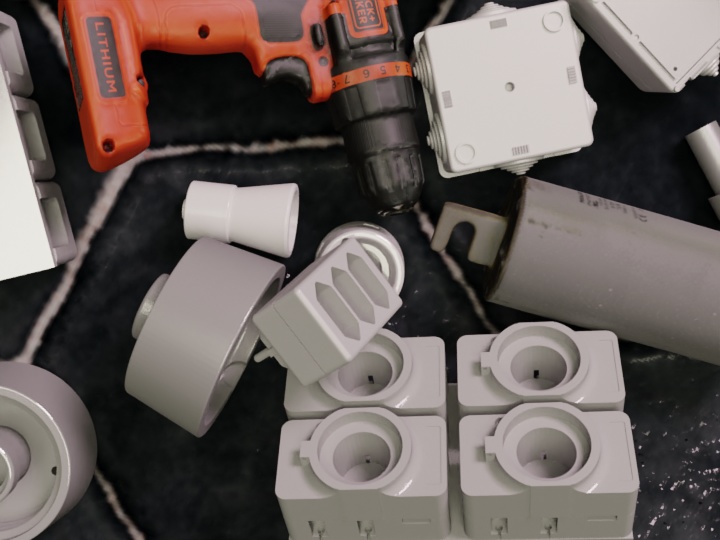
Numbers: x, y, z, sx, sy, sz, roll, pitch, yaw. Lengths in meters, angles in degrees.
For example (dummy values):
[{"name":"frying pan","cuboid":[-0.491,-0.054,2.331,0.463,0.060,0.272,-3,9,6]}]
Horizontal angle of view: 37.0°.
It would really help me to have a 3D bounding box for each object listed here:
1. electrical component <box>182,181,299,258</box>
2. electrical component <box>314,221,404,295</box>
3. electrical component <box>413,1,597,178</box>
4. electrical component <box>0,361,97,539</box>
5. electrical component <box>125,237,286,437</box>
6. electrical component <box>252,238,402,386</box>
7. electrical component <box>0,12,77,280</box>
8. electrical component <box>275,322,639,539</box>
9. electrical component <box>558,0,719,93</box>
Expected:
[{"name":"electrical component","cuboid":[-0.071,-0.032,0.634,0.065,0.044,0.044,6,95,3]},{"name":"electrical component","cuboid":[0.000,0.000,0.635,0.055,0.047,0.055,0,95,-1]},{"name":"electrical component","cuboid":[0.084,-0.105,0.626,0.100,0.048,0.099,-12,95,0]},{"name":"electrical component","cuboid":[-0.216,0.112,0.634,0.108,0.060,0.108,0,95,-1]},{"name":"electrical component","cuboid":[-0.093,0.033,0.609,0.060,0.108,0.108,26,94,3]},{"name":"electrical component","cuboid":[-0.029,0.030,0.585,0.077,0.066,0.047,-33,97,38]},{"name":"electrical component","cuboid":[-0.229,-0.066,0.616,0.089,0.061,0.150,-14,95,0]},{"name":"electrical component","cuboid":[0.052,0.090,0.597,0.186,0.105,0.060,-3,138,6]},{"name":"electrical component","cuboid":[0.171,-0.147,0.622,0.096,0.061,0.061,43,93,-12]}]
